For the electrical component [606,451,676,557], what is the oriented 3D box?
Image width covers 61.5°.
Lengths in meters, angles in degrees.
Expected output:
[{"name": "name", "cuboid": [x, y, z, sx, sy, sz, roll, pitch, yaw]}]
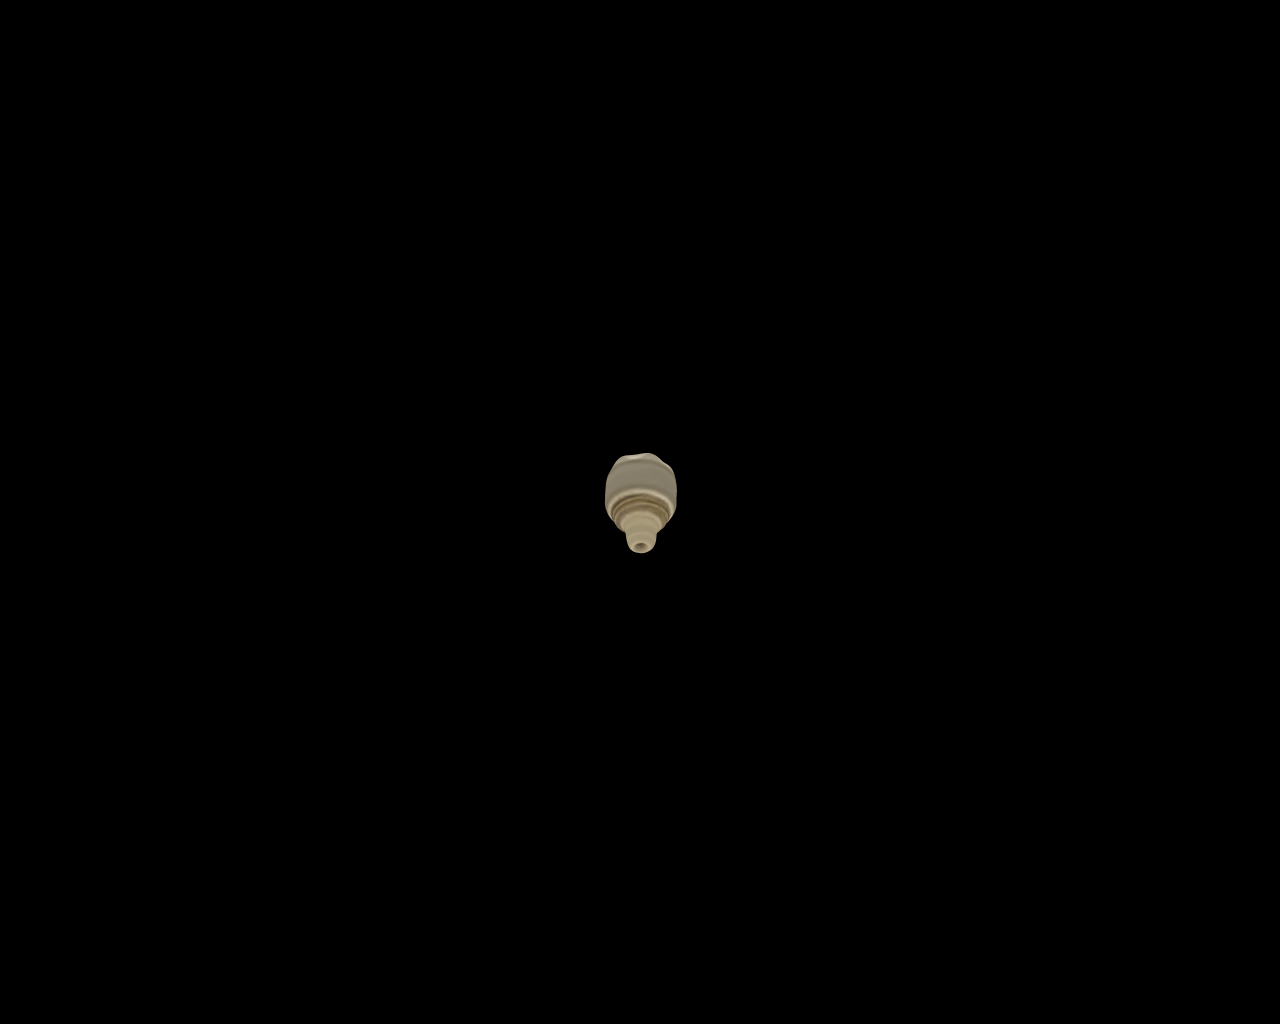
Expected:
[{"name": "electrical component", "cuboid": [0.001, -0.003, 0.650, 0.043, 0.062, 0.043, 0, -38, 0]}]
